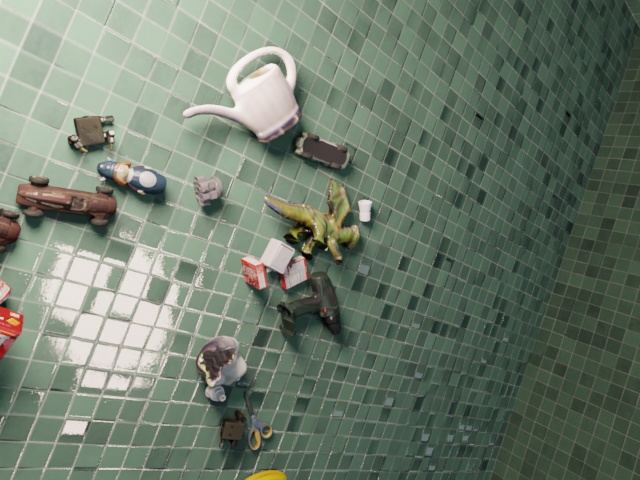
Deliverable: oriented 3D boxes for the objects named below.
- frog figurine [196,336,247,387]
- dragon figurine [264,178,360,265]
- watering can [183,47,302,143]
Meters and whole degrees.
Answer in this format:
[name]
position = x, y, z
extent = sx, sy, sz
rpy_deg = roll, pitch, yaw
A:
[frog figurine]
position = -0.267, 0.336, 1.429
extent = 0.158, 0.123, 0.138
rpy_deg = 50, 54, -74
[dragon figurine]
position = 0.005, -0.079, 1.563
extent = 0.403, 0.122, 0.248
rpy_deg = 50, 52, -37
[watering can]
position = -0.175, -0.347, 1.332
extent = 0.352, 0.104, 0.220
rpy_deg = -45, 124, -23
